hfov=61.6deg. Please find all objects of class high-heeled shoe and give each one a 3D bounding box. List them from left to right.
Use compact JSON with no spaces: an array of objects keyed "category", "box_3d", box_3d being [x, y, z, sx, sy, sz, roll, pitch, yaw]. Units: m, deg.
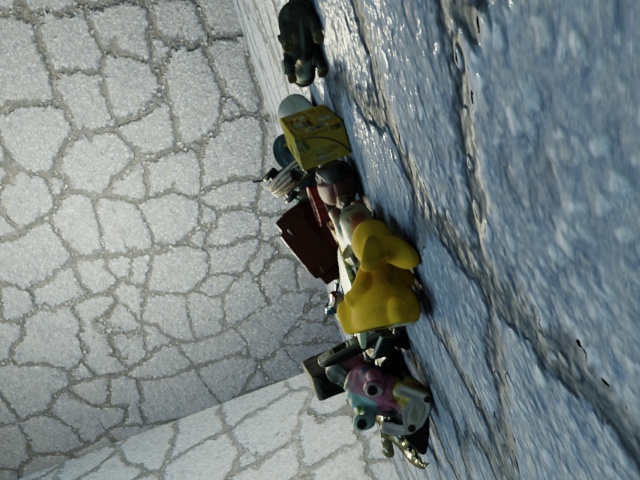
[{"category":"high-heeled shoe","box_3d":[0.181,0.353,1.201,0.145,0.086,0.249,76,179,-66]}]

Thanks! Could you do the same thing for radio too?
[{"category":"radio","box_3d":[0.078,0.319,1.375,0.131,0.230,0.073,-141,30,-75]}]

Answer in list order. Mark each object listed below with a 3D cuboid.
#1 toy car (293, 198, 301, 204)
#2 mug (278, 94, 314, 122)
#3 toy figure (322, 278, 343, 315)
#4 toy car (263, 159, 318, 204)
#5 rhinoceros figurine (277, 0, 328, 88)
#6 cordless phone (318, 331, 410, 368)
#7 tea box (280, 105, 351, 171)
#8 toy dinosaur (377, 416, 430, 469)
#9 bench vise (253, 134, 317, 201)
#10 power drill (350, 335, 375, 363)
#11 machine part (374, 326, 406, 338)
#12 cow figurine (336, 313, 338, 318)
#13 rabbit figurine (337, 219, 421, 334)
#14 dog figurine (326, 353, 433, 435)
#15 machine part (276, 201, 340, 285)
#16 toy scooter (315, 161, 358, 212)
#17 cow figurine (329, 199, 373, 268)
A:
[{"category":"toy car","box_3d":[-0.017,-0.119,1.482,0.103,0.109,0.161,49,176,25]},{"category":"mug","box_3d":[-0.036,-0.260,1.203,0.107,0.081,0.109,53,170,51]},{"category":"toy figure","box_3d":[0.057,0.136,1.428,0.058,0.064,0.154,-102,35,-77]},{"category":"toy car","box_3d":[-0.049,-0.151,1.193,0.089,0.202,0.053,45,-142,-15]},{"category":"rhinoceros figurine","box_3d":[-0.039,-0.327,0.922,0.190,0.073,0.112,84,165,-73]},{"category":"cordless phone","box_3d":[0.079,0.209,1.117,0.147,0.184,0.088,-131,18,-79]},{"category":"tea box","box_3d":[-0.012,-0.198,1.020,0.170,0.098,0.068,-114,6,-64]},{"category":"toy dinosaur","box_3d":[0.198,0.479,1.432,0.472,0.105,0.198,-130,24,-66]},{"category":"bench vise","box_3d":[-0.063,-0.179,1.349,0.240,0.129,0.223,-32,66,53]},{"category":"power drill","box_3d":[0.102,0.194,1.315,0.207,0.086,0.232,61,-161,-71]},{"category":"machine part","box_3d":[0.112,0.123,1.030,0.243,0.079,0.079,-126,16,-79]},{"category":"cow figurine","box_3d":[0.095,0.176,1.544,0.068,0.098,0.167,65,-165,1]},{"category":"rabbit figurine","box_3d":[0.083,0.046,0.804,0.162,0.122,0.173,93,171,-72]},{"category":"dog figurine","box_3d":[0.114,0.296,1.108,0.219,0.191,0.108,-125,47,-75]},{"category":"machine part","box_3d":[-0.003,-0.004,1.319,0.201,0.087,0.201,51,-163,-3]},{"category":"toy scooter","box_3d":[0.036,-0.092,1.050,0.184,0.075,0.135,-111,2,-73]},{"category":"cow figurine","box_3d":[0.069,-0.003,0.954,0.194,0.085,0.127,71,176,-67]}]
